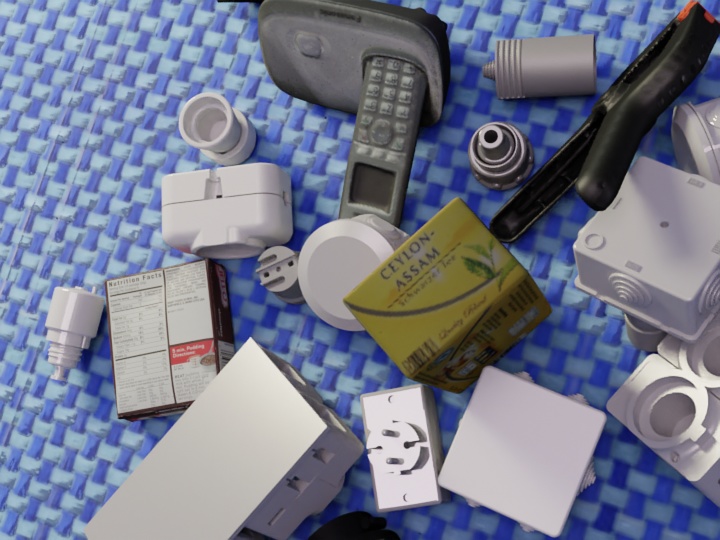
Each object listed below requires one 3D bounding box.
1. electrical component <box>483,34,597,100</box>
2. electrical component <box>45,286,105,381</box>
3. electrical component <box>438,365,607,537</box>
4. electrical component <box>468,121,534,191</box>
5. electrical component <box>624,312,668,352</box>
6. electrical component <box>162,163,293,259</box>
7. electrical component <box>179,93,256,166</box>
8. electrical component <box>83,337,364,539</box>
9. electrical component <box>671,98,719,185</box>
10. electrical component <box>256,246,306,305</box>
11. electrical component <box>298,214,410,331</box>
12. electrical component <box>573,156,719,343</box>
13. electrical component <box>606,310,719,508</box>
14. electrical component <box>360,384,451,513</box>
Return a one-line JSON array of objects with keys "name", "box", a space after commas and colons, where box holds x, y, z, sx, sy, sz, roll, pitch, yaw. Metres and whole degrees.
[{"name": "electrical component", "box": [0.130, -0.147, 0.785, 0.081, 0.043, 0.043, -1, 80, 16]}, {"name": "electrical component", "box": [-0.229, 0.048, 0.850, 0.040, 0.040, 0.078, 11, 83, 17]}, {"name": "electrical component", "box": [0.113, 0.123, 0.735, 0.100, 0.048, 0.099, 22, 86, 18]}, {"name": "electrical component", "box": [0.098, -0.086, 0.772, 0.048, 0.062, 0.048, -3, 79, 15]}, {"name": "electrical component", "box": [0.195, 0.026, 0.721, 0.044, 0.065, 0.044, -9, 55, 13]}, {"name": "electrical component", "box": [-0.102, -0.043, 0.824, 0.095, 0.054, 0.059, -6, 78, 15]}, {"name": "electrical component", "box": [-0.110, -0.108, 0.838, 0.045, 0.055, 0.045, -3, 79, 15]}, {"name": "electrical component", "box": [-0.095, 0.157, 0.762, 0.186, 0.060, 0.105, -49, 48, 2]}, {"name": "electrical component", "box": [0.244, -0.078, 0.721, 0.051, 0.080, 0.080, -18, 75, 7]}, {"name": "electrical component", "box": [-0.054, 0.003, 0.806, 0.040, 0.046, 0.040, -3, 79, 15]}, {"name": "electrical component", "box": [0.000, 0.000, 0.777, 0.080, 0.051, 0.080, 6, 105, 22]}, {"name": "electrical component", "box": [0.193, -0.016, 0.677, 0.100, 0.048, 0.099, 28, 69, 32]}, {"name": "electrical component", "box": [0.242, 0.064, 0.683, 0.150, 0.062, 0.089, -49, 36, 2]}, {"name": "electrical component", "box": [0.027, 0.123, 0.745, 0.047, 0.076, 0.083, -12, 77, 13]}]
